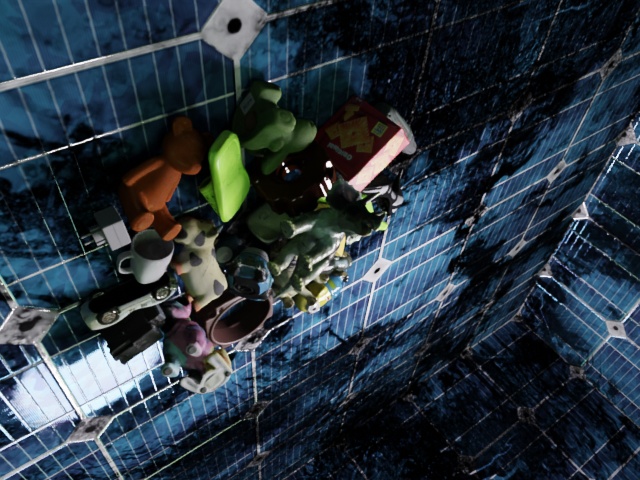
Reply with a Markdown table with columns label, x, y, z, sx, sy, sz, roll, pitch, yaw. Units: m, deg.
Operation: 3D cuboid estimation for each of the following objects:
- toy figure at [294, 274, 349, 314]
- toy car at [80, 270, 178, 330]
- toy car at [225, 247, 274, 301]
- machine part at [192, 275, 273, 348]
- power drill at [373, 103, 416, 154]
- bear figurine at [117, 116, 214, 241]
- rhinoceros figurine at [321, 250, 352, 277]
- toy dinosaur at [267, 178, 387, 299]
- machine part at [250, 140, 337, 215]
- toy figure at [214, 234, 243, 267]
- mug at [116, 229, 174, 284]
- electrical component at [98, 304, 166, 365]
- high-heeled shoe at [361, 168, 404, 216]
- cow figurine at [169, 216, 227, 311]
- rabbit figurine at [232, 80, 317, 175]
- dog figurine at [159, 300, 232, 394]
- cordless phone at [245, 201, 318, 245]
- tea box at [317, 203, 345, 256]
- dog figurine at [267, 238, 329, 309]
| label | x | y | z | sx | sy | sz | roll | pitch | yaw |
| --- | --- | --- | --- | --- | --- | --- | --- | --- | --- |
| toy figure | 0.002 | 0.152 | 1.624 | 0.180 | 0.089 | 0.082 | -40 | 136 | -21 |
| toy car | -0.401 | 0.120 | 1.135 | 0.202 | 0.074 | 0.056 | -25 | 141 | -27 |
| toy car | -0.163 | 0.070 | 1.259 | 0.161 | 0.109 | 0.103 | 99 | 3 | -56 |
| machine part | -0.223 | 0.181 | 1.398 | 0.201 | 0.087 | 0.200 | -28 | 145 | -26 |
| power drill | 0.143 | -0.219 | 1.331 | 0.207 | 0.086 | 0.231 | -39 | 149 | 3 |
| bear figurine | -0.262 | -0.113 | 0.961 | 0.196 | 0.132 | 0.120 | -40 | 157 | 6 |
| rhinoceros figurine | 0.024 | 0.069 | 1.513 | 0.190 | 0.112 | 0.073 | -12 | 95 | -46 |
| toy dinosaur | -0.001 | 0.003 | 1.137 | 0.192 | 0.131 | 0.404 | -32 | 172 | -27 |
| machine part | -0.057 | -0.138 | 1.120 | 0.179 | 0.179 | 0.056 | -38 | 147 | -8 |
| toy figure | -0.250 | 0.045 | 1.230 | 0.154 | 0.064 | 0.058 | -37 | 174 | -15 |
| mug | -0.357 | 0.045 | 1.090 | 0.109 | 0.081 | 0.107 | -23 | 153 | -37 |
| electrical component | -0.406 | 0.184 | 1.168 | 0.134 | 0.115 | 0.058 | -38 | 153 | -8 |
| high-heeled shoe | 0.134 | -0.101 | 1.306 | 0.249 | 0.086 | 0.145 | -21 | 138 | -49 |
| cow figurine | -0.255 | 0.038 | 1.145 | 0.127 | 0.086 | 0.194 | -29 | 117 | -24 |
| rabbit figurine | -0.081 | -0.204 | 1.055 | 0.170 | 0.121 | 0.159 | 6 | 131 | -48 |
| dog figurine | -0.302 | 0.231 | 1.244 | 0.108 | 0.219 | 0.191 | -44 | 123 | 5 |
| cordless phone | -0.077 | -0.048 | 1.190 | 0.146 | 0.184 | 0.088 | -36 | 106 | -13 |
| tea box | 0.021 | -0.024 | 1.371 | 0.169 | 0.068 | 0.098 | 45 | 55 | -74 |
| dog figurine | -0.092 | 0.068 | 1.352 | 0.190 | 0.172 | 0.121 | 53 | 40 | -33 |
